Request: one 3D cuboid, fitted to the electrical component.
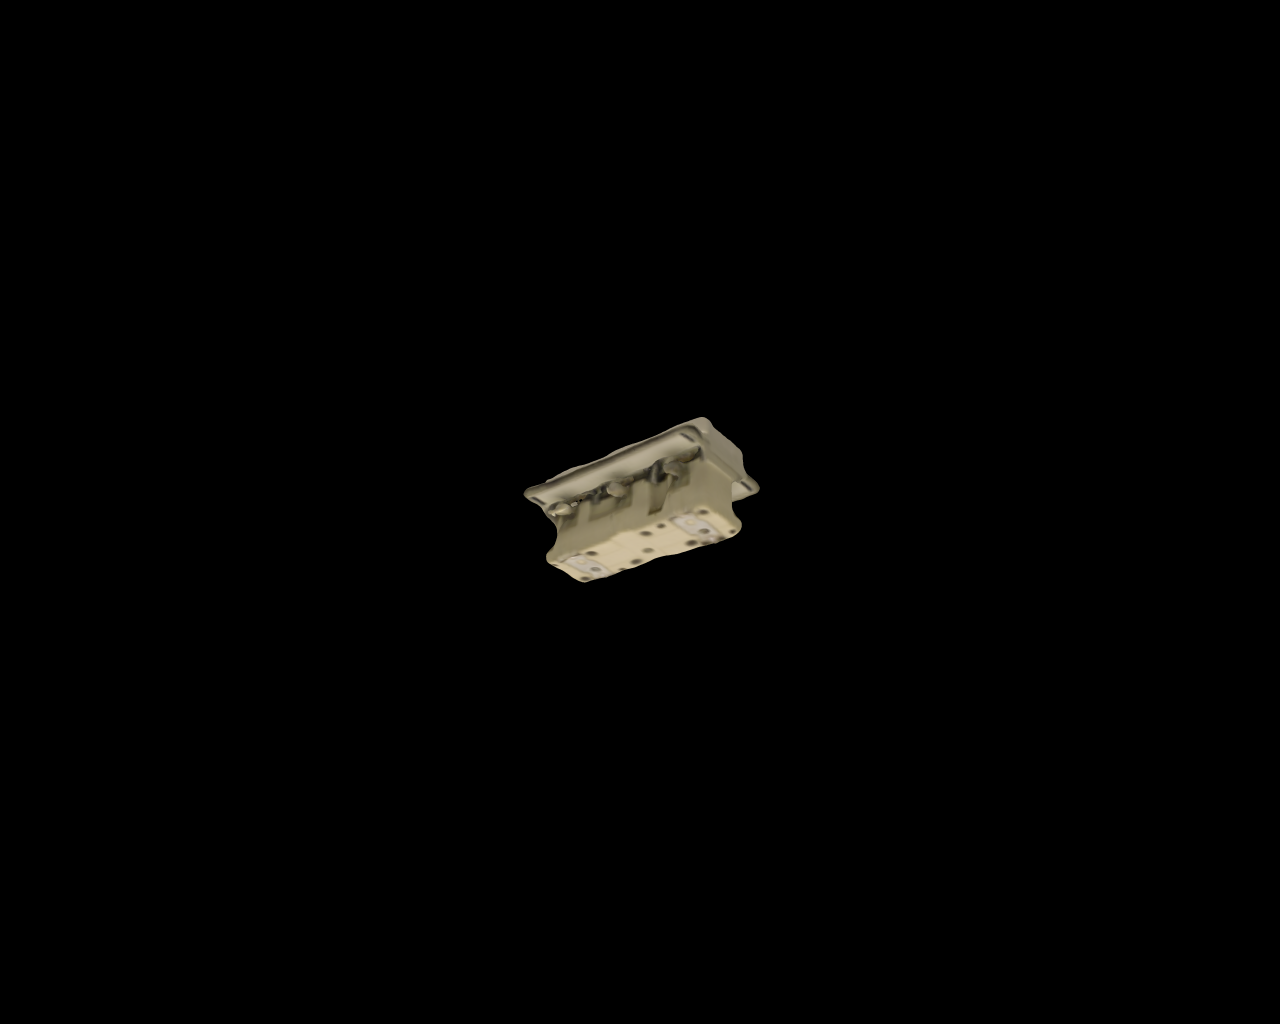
[{"bbox_3d":[0.001,-0.003,0.650,0.121,0.063,0.078,-19,-36,29],"label":"electrical component"}]
